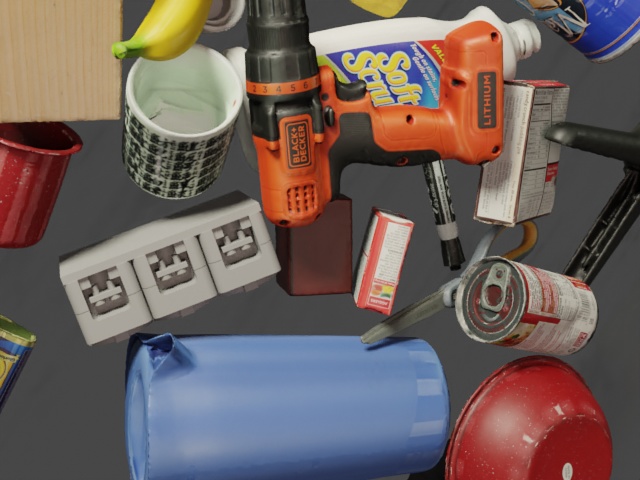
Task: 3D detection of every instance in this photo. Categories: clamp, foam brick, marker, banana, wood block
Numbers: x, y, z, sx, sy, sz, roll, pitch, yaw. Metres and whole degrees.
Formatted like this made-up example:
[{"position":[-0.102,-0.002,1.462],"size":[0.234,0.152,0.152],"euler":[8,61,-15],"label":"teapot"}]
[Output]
[{"position":[0.268,-0.069,0.887],"size":[0.209,0.036,0.164],"euler":[-35,131,-15],"label":"clamp"},{"position":[-0.006,0.001,0.845],"size":[0.051,0.053,0.078],"euler":[-3,101,-14],"label":"foam brick"},{"position":[0.100,-0.033,0.884],"size":[0.020,0.020,0.121],"euler":[-16,102,-11],"label":"marker"},{"position":[-0.093,-0.201,0.732],"size":[0.037,0.069,0.198],"euler":[5,75,18],"label":"banana"},{"position":[-0.180,-0.190,0.709],"size":[0.090,0.090,0.206],"euler":[-3,125,-16],"label":"wood block"}]

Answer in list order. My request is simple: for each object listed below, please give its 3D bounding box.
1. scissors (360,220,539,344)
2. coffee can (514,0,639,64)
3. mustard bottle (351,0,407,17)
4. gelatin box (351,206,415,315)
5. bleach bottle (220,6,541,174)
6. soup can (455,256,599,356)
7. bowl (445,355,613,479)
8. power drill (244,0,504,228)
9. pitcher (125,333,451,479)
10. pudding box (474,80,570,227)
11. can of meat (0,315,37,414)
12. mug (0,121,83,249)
[{"position":[0.118,0.056,0.870],"size":[0.201,0.016,0.096],"euler":[-40,118,-27],"label":"scissors"},{"position":[0.195,-0.219,0.833],"size":[0.140,0.103,0.103],"euler":[33,90,-16],"label":"coffee can"},{"position":[-0.008,-0.246,0.795],"size":[0.191,0.058,0.096],"euler":[21,127,-15],"label":"mustard bottle"},{"position":[0.049,0.015,0.841],"size":[0.030,0.089,0.073],"euler":[14,96,-3],"label":"gelatin box"},{"position":[0.054,-0.133,0.835],"size":[0.250,0.068,0.102],"euler":[-19,105,-13],"label":"bleach bottle"},{"position":[0.167,0.055,0.853],"size":[0.102,0.069,0.068],"euler":[13,96,-41],"label":"soup can"},{"position":[0.178,0.175,0.841],"size":[0.161,0.055,0.162],"euler":[-5,100,-30],"label":"bowl"},{"position":[0.038,-0.110,0.769],"size":[0.187,0.057,0.184],"euler":[-10,113,-15],"label":"power drill"},{"position":[-0.030,0.141,0.832],"size":[0.242,0.149,0.145],"euler":[0,82,-17],"label":"pitcher"},{"position":[0.162,-0.072,0.853],"size":[0.039,0.089,0.113],"euler":[11,102,30],"label":"pudding box"},{"position":[-0.273,0.090,0.791],"size":[0.102,0.057,0.084],"euler":[27,90,-16],"label":"can of meat"},{"position":[-0.236,-0.052,0.764],"size":[0.117,0.093,0.081],"euler":[30,109,19],"label":"mug"}]
